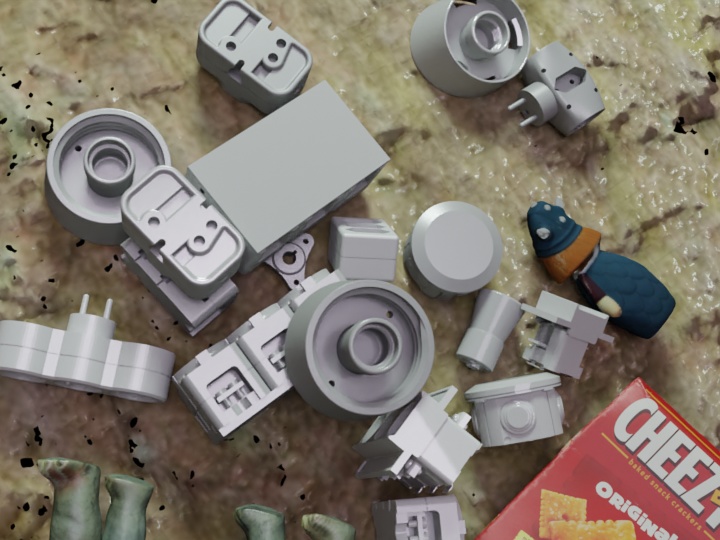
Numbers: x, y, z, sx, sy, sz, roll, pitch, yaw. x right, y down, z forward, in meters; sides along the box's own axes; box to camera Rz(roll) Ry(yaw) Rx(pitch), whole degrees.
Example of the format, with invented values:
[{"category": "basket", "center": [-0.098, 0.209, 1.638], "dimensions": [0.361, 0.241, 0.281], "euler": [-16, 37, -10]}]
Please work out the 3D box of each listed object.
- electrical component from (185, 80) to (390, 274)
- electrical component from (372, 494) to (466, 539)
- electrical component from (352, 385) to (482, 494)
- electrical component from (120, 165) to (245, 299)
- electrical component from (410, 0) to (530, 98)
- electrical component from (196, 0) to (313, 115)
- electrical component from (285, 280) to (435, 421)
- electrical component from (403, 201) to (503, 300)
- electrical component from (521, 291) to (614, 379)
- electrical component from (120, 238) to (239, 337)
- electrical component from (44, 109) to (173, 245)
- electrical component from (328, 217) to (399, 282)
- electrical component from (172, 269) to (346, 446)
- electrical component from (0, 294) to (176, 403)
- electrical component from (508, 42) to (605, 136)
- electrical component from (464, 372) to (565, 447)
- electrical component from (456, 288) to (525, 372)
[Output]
[{"category": "electrical component", "center": [-0.064, -0.076, 0.895], "dimensions": [0.150, 0.061, 0.089], "euler": [-37, 86, -28]}, {"category": "electrical component", "center": [0.047, 0.205, 0.847], "dimensions": [0.056, 0.089, 0.050], "euler": [-2, 77, -12]}, {"category": "electrical component", "center": [0.044, 0.138, 0.846], "dimensions": [0.063, 0.121, 0.078], "euler": [39, 72, -3]}, {"category": "electrical component", "center": [-0.137, -0.027, 0.828], "dimensions": [0.095, 0.059, 0.054], "euler": [45, 72, 3]}, {"category": "electrical component", "center": [0.104, -0.210, 0.989], "dimensions": [0.099, 0.064, 0.099], "euler": [3, 83, -23]}, {"category": "electrical component", "center": [-0.093, -0.181, 0.930], "dimensions": [0.095, 0.059, 0.053], "euler": [37, 72, -1]}, {"category": "electrical component", "center": [0.003, 0.058, 0.796], "dimensions": [0.108, 0.060, 0.108], "euler": [2, 82, -16]}, {"category": "electrical component", "center": [0.078, -0.015, 0.929], "dimensions": [0.080, 0.051, 0.080], "euler": [3, 76, -11]}, {"category": "electrical component", "center": [0.174, 0.057, 0.922], "dimensions": [0.081, 0.042, 0.063], "euler": [18, 94, -39]}, {"category": "electrical component", "center": [-0.145, 0.000, 0.879], "dimensions": [0.056, 0.050, 0.089], "euler": [-42, 87, -18]}, {"category": "electrical component", "center": [-0.205, -0.080, 0.881], "dimensions": [0.108, 0.060, 0.108], "euler": [3, 75, -11]}, {"category": "electrical component", "center": [0.000, 0.000, 0.906], "dimensions": [0.047, 0.065, 0.076], "euler": [3, 105, -11]}, {"category": "electrical component", "center": [-0.070, 0.067, 0.857], "dimensions": [0.150, 0.089, 0.061], "euler": [-35, 85, -17]}, {"category": "electrical component", "center": [-0.214, 0.056, 0.849], "dimensions": [0.138, 0.052, 0.073], "euler": [12, 74, -9]}, {"category": "electrical component", "center": [0.172, -0.158, 0.988], "dimensions": [0.079, 0.043, 0.077], "euler": [-32, 85, -17]}, {"category": "electrical component", "center": [0.130, 0.115, 0.893], "dimensions": [0.080, 0.080, 0.051], "euler": [-9, 84, -14]}, {"category": "electrical component", "center": [0.110, 0.054, 0.924], "dimensions": [0.044, 0.044, 0.065], "euler": [27, 77, -4]}]
